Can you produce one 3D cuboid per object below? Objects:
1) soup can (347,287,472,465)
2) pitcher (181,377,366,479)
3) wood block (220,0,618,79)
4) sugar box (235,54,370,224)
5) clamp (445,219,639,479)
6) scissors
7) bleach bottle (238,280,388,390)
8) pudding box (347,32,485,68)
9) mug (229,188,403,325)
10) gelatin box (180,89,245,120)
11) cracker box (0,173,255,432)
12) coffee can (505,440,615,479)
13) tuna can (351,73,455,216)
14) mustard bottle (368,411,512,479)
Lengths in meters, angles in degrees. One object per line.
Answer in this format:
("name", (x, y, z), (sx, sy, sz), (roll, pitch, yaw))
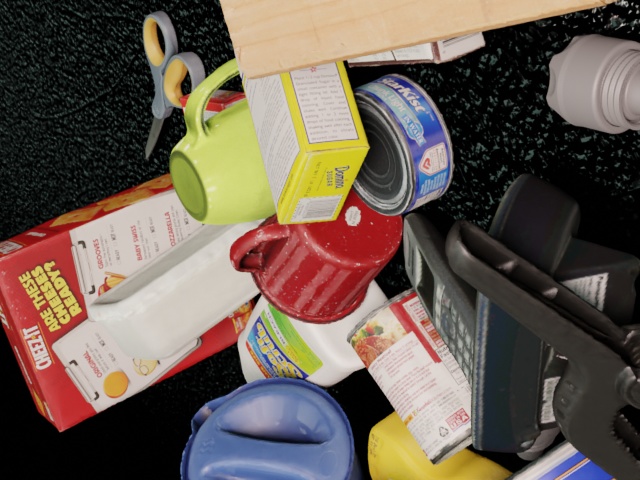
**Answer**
("soup can", (0.074, 0.089, 0.711), (0.102, 0.068, 0.069), (55, 152, 17))
("pitcher", (-0.007, 0.232, 0.869), (0.243, 0.145, 0.149), (69, -169, -50))
("wood block", (0.049, -0.139, 0.482), (0.207, 0.090, 0.091), (-2, 111, 46))
("sugar box", (-0.019, -0.107, 0.678), (0.093, 0.048, 0.176), (116, 145, -60))
("clamp", (0.145, 0.056, 0.506), (0.036, 0.164, 0.210), (-81, -14, -46))
("scissors", (-0.150, -0.141, 0.975), (0.202, 0.016, 0.096), (-22, 91, 63))
("bleach bottle", (-0.016, 0.090, 0.883), (0.102, 0.068, 0.251), (56, 155, 11))
("pudding box", (0.039, -0.155, 0.597), (0.090, 0.039, 0.113), (13, 122, 57))
("mug", (-0.005, 0.001, 0.730), (0.082, 0.117, 0.093), (127, 135, -55))
("gelatin box", (-0.075, -0.078, 0.877), (0.073, 0.030, 0.089), (17, 127, 54))
("cracker box", (-0.176, 0.047, 0.961), (0.072, 0.213, 0.164), (12, 123, 58))
("coffee can", (0.159, 0.187, 0.602), (0.140, 0.102, 0.103), (57, 152, 15))
("tuna can", (0.044, -0.059, 0.673), (0.086, 0.033, 0.086), (42, 146, 37))
("mustard bottle", (0.113, 0.190, 0.736), (0.192, 0.058, 0.096), (23, 136, 53))
